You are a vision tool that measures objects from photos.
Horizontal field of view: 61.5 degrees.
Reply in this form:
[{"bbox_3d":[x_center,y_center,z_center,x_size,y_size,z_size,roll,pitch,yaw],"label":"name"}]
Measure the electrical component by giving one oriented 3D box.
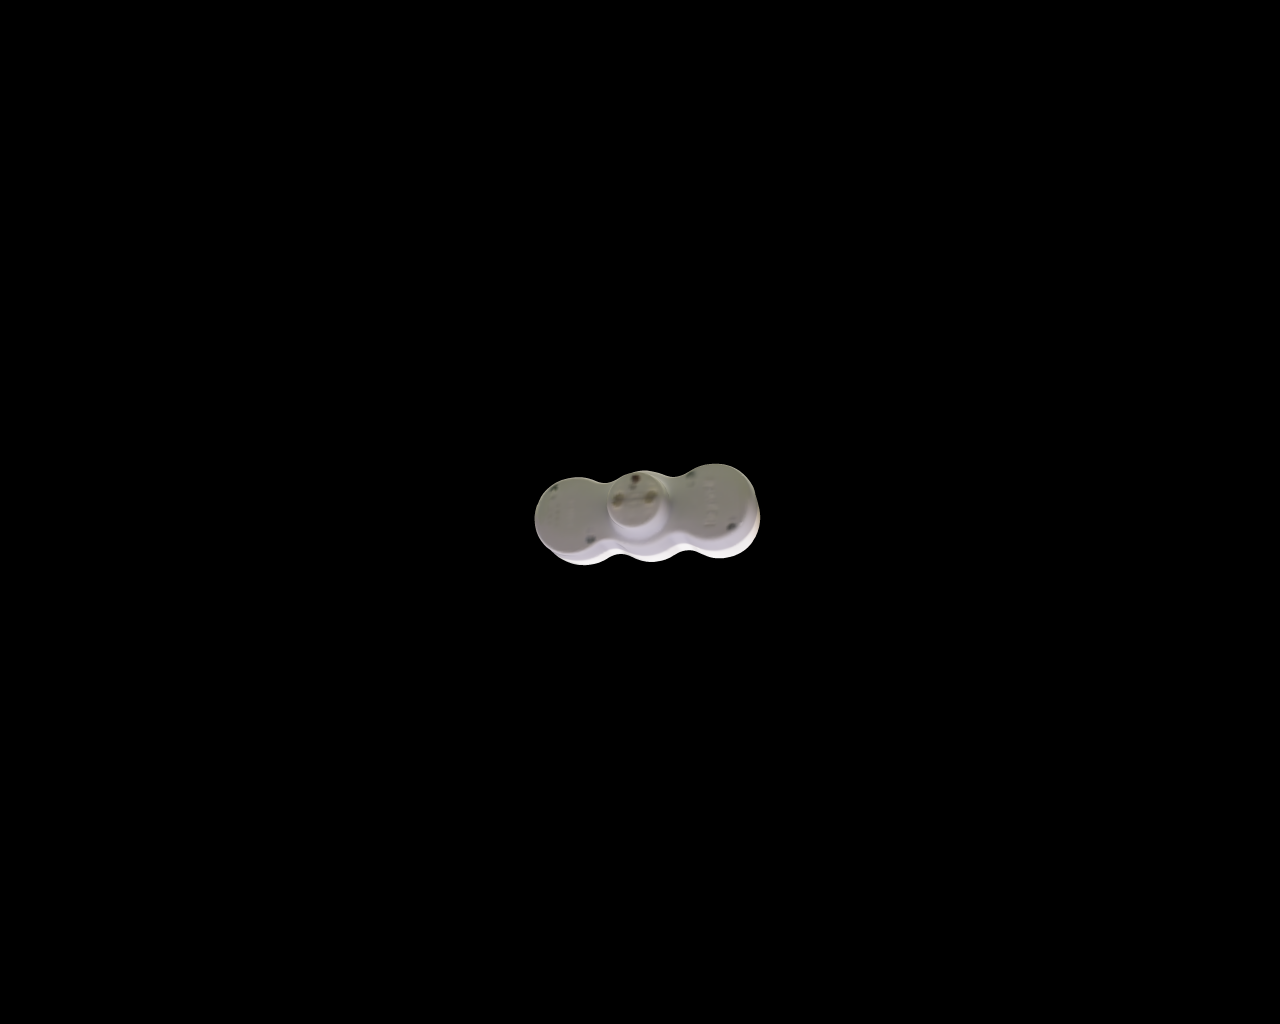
[{"bbox_3d":[0.001,-0.003,0.650,0.138,0.052,0.073,-4,-19,12],"label":"electrical component"}]
